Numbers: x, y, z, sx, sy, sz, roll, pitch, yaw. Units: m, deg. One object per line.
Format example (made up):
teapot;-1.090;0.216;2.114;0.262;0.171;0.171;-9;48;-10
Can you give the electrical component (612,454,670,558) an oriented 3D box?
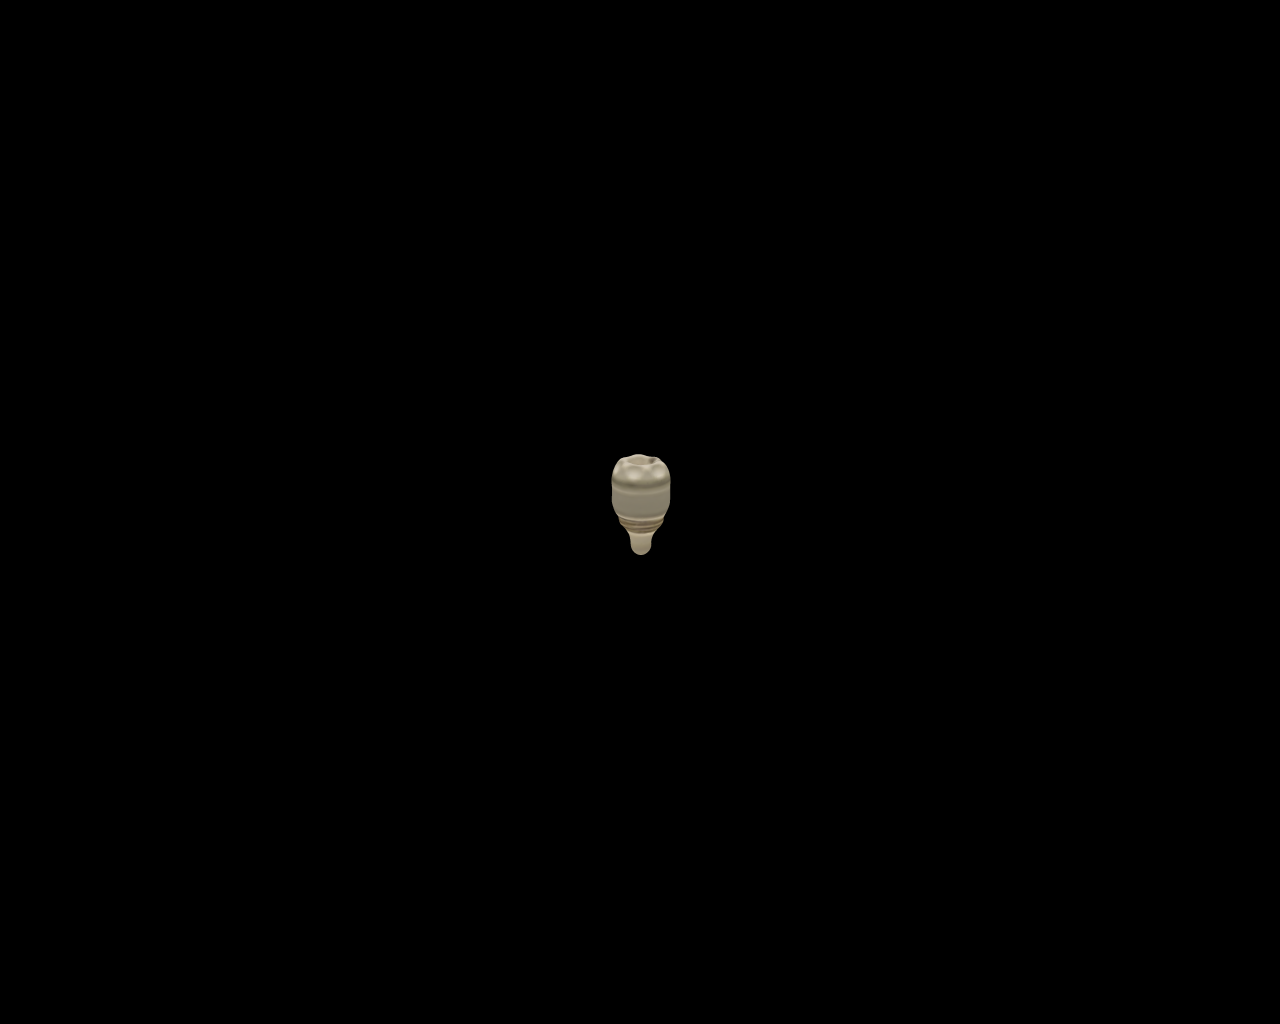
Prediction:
electrical component;0.001;-0.003;0.650;0.035;0.061;0.035;0;19;0
